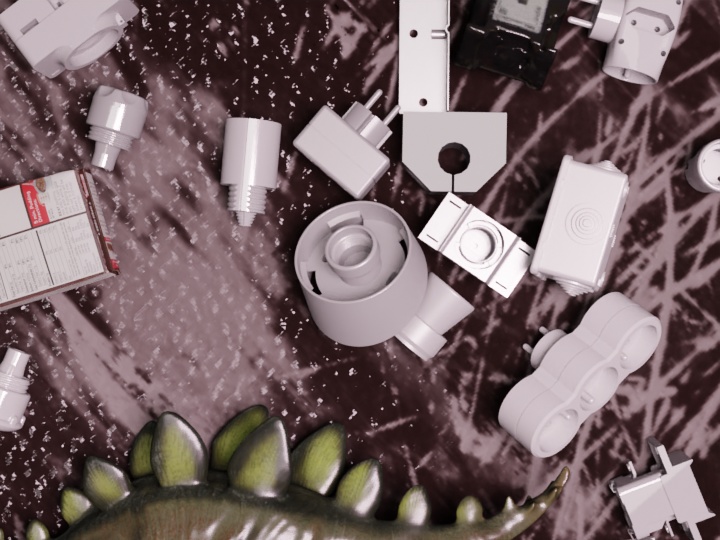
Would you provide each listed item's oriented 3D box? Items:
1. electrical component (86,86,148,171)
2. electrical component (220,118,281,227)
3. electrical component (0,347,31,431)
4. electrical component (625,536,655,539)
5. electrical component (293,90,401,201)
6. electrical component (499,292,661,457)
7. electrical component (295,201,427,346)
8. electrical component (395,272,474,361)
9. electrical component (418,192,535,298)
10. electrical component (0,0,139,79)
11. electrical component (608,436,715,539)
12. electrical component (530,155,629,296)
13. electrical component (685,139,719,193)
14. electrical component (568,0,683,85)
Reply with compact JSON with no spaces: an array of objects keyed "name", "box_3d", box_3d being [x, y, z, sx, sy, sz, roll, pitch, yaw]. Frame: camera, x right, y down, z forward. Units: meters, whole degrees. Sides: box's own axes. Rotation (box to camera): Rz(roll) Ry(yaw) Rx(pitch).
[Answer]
[{"name":"electrical component","box_3d":[-0.192,-0.109,0.838,0.043,0.043,0.062,17,92,2]},{"name":"electrical component","box_3d":[-0.086,-0.074,0.834,0.043,0.043,0.081,5,90,2]},{"name":"electrical component","box_3d":[-0.278,0.092,0.840,0.048,0.048,0.062,21,84,2]},{"name":"electrical component","box_3d":[0.197,0.289,0.815,0.089,0.062,0.150,-8,90,2]},{"name":"electrical component","box_3d":[-0.001,-0.103,0.829,0.066,0.047,0.076,41,92,1]},{"name":"electrical component","box_3d":[0.156,0.070,0.822,0.138,0.052,0.074,-45,49,-5]},{"name":"electrical component","box_3d":[0.000,0.000,0.814,0.099,0.064,0.099,-8,57,12]},{"name":"electrical component","box_3d":[0.054,0.036,0.829,0.045,0.045,0.055,40,92,1]},{"name":"electrical component","box_3d":[0.089,-0.019,0.818,0.081,0.064,0.042,35,92,2]},{"name":"electrical component","box_3d":[-0.223,-0.194,0.835,0.089,0.050,0.055,-37,89,1]},{"name":"electrical component","box_3d":[0.229,0.173,0.825,0.064,0.042,0.081,-23,89,5]},{"name":"electrical component","box_3d":[0.165,-0.031,0.800,0.048,0.100,0.099,17,90,15]},{"name":"electrical component","box_3d":[0.272,-0.078,0.821,0.040,0.046,0.040,0,90,2]},{"name":"electrical component","box_3d":[0.200,-0.191,0.825,0.079,0.043,0.077,16,90,1]}]
